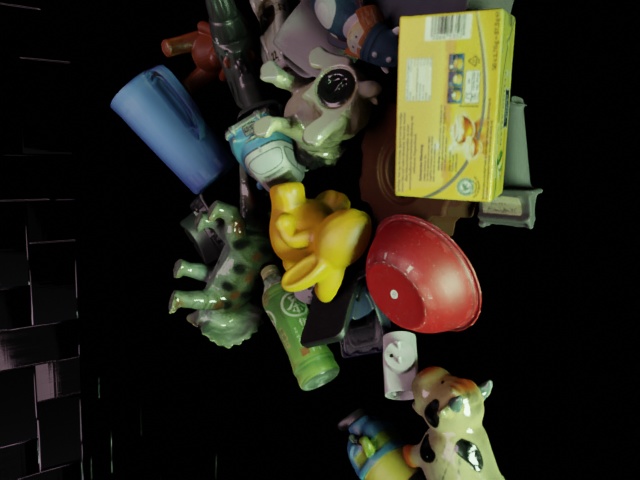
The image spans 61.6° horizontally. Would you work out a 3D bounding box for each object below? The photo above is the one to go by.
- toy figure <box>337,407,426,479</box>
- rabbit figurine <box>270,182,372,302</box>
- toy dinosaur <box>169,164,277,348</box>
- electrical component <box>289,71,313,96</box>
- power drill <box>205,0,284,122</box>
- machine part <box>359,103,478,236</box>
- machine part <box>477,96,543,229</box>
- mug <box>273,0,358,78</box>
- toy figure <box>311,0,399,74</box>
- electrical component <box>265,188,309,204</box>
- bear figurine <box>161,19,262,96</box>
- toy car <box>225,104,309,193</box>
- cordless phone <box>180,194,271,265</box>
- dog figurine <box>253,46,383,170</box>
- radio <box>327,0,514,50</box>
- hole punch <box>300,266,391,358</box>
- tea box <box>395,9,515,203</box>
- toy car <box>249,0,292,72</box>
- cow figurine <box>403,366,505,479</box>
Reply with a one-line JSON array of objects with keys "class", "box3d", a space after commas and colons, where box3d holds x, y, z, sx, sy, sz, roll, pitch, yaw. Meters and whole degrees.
[{"class": "toy figure", "box3d": [0.095, 0.302, 0.712, 0.180, 0.082, 0.089, 54, 137, 40]}, {"class": "rabbit figurine", "box3d": [-0.002, -0.002, 0.730, 0.173, 0.122, 0.162, 6, 75, 54]}, {"class": "toy dinosaur", "box3d": [-0.151, 0.041, 0.983, 0.404, 0.192, 0.131, -59, 30, 20]}, {"class": "electrical component", "box3d": [-0.014, -0.222, 0.833, 0.102, 0.045, 0.078, 58, 166, 37]}, {"class": "power drill", "box3d": [-0.122, -0.261, 0.860, 0.231, 0.086, 0.207, 78, 166, -63]}, {"class": "machine part", "box3d": [0.115, -0.085, 0.652, 0.180, 0.056, 0.179, 13, 106, 55]}, {"class": "machine part", "box3d": [0.193, -0.081, 0.558, 0.084, 0.039, 0.138, 7, 102, 63]}, {"class": "mug", "box3d": [-0.007, -0.266, 0.759, 0.107, 0.081, 0.109, 40, 144, -7]}, {"class": "toy figure", "box3d": [0.041, -0.245, 0.612, 0.155, 0.058, 0.064, 58, 177, 31]}, {"class": "electrical component", "box3d": [-0.038, -0.031, 0.878, 0.075, 0.048, 0.119, 23, 142, 54]}, {"class": "bear figurine", "box3d": [-0.197, -0.345, 1.012, 0.196, 0.132, 0.120, 30, 148, 54]}, {"class": "toy car", "box3d": [-0.068, -0.125, 0.816, 0.109, 0.161, 0.103, -28, 68, 9]}, {"class": "cordless phone", "box3d": [-0.180, -0.048, 1.053, 0.184, 0.089, 0.146, -43, 76, 38]}, {"class": "dog figurine", "box3d": [0.024, -0.156, 0.714, 0.173, 0.190, 0.121, 13, 86, 29]}, {"class": "radio", "box3d": [0.108, -0.269, 0.624, 0.230, 0.073, 0.131, 37, 123, 45]}, {"class": "hole punch", "box3d": [0.044, 0.107, 0.770, 0.142, 0.092, 0.116, -30, 40, 55]}, {"class": "tea box", "box3d": [0.128, -0.126, 0.517, 0.098, 0.068, 0.169, 9, 108, 26]}, {"class": "toy car", "box3d": [-0.077, -0.371, 0.888, 0.073, 0.056, 0.201, -27, 73, 54]}, {"class": "cow figurine", "box3d": [0.159, 0.238, 0.607, 0.127, 0.085, 0.195, -44, 61, 48]}]
